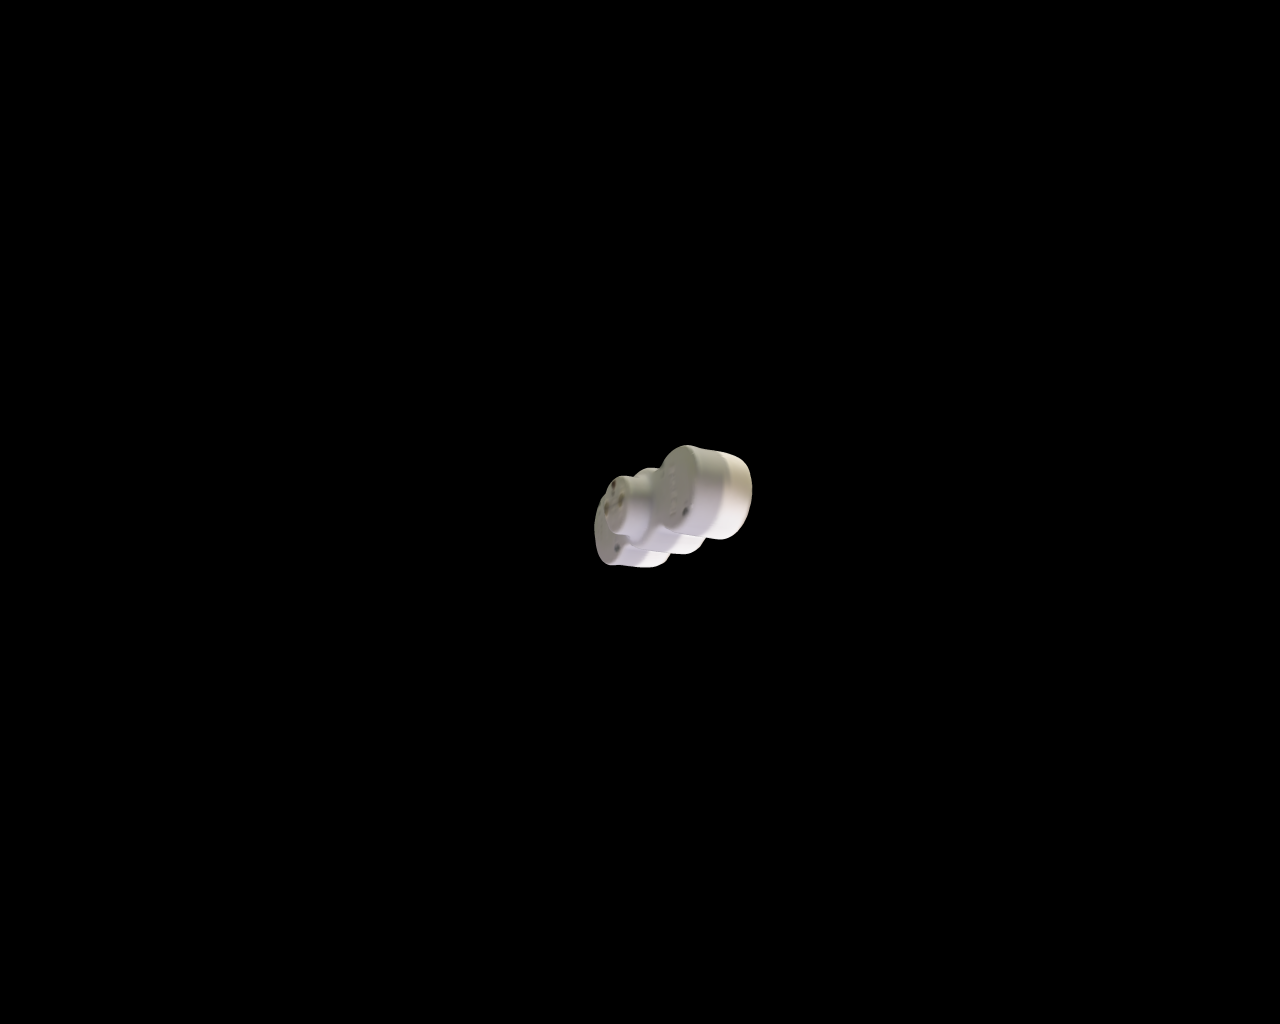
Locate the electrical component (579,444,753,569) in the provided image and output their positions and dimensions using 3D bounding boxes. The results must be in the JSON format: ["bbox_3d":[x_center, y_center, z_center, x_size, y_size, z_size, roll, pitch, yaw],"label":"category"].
[{"bbox_3d":[0.001,-0.003,0.650,0.074,0.052,0.138,8,-18,-27],"label":"electrical component"}]
